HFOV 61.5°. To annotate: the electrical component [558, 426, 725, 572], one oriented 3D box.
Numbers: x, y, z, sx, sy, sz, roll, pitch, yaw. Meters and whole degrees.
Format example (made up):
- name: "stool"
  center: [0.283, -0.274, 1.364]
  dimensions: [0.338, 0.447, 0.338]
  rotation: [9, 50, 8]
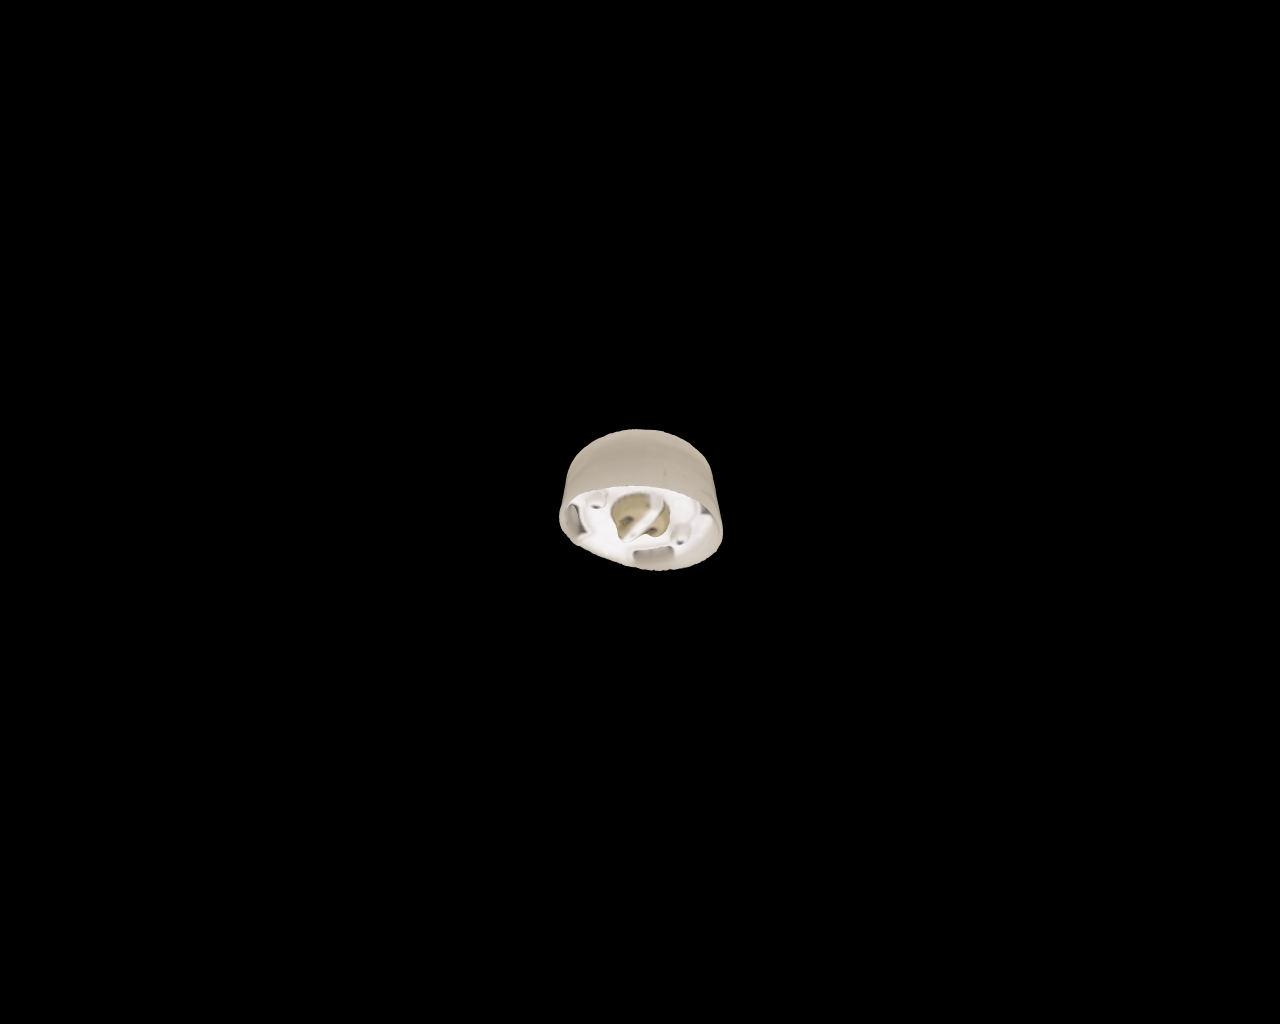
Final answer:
- name: "electrical component"
  center: [0.001, -0.003, 0.650]
  dimensions: [0.099, 0.064, 0.099]
  rotation: [0, -43, 0]
